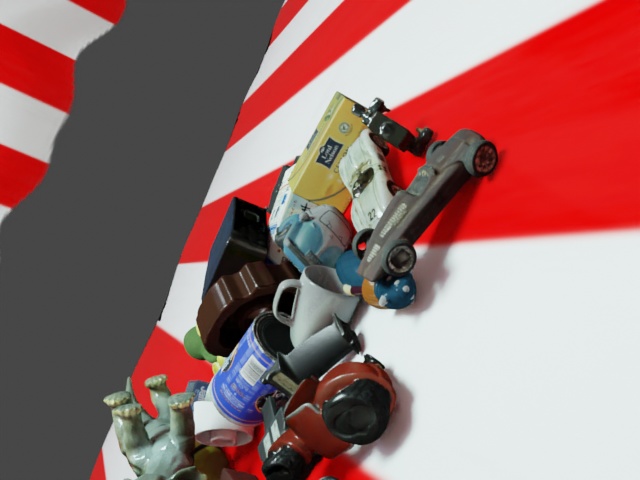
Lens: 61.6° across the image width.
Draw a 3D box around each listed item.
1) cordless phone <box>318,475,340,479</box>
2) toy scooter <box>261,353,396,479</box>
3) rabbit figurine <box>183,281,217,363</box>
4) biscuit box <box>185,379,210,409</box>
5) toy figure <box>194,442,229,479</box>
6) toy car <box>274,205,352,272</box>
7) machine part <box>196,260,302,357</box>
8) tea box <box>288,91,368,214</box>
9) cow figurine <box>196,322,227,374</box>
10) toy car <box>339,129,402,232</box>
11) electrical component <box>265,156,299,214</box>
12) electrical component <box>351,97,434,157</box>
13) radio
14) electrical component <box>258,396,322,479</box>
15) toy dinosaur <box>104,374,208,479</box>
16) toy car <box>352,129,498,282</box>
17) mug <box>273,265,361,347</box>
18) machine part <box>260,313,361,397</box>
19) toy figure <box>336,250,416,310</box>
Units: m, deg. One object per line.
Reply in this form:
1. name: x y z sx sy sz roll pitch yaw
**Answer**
1. cordless phone: -0.009 0.337 0.505 0.147 0.089 0.184 -141 65 -67
2. toy scooter: 0.014 0.182 0.592 0.184 0.075 0.135 -44 4 24
3. rabbit figurine: -0.182 0.172 1.015 0.170 0.121 0.159 -45 48 13
4. biscuit box: -0.251 0.373 1.034 0.063 0.059 0.202 -27 44 61
5. toy figure: -0.207 0.366 0.913 0.089 0.082 0.180 -68 19 2
6. toy car: -0.002 -0.002 0.809 0.103 0.109 0.162 -40 13 4
7. machine part: -0.098 0.105 0.807 0.179 0.179 0.056 -55 50 26
8. tea box: 0.031 -0.137 0.858 0.169 0.098 0.068 -61 21 18
9. cow figurine: -0.132 0.189 0.897 0.068 0.098 0.167 -42 70 51
10. toy car: 0.069 -0.079 0.743 0.073 0.056 0.202 -51 33 33
11. electrical component: -0.051 -0.101 1.068 0.134 0.058 0.115 -67 23 0
12. electrical component: 0.098 -0.151 0.710 0.045 0.102 0.078 -57 -19 8
13. radio: -0.145 0.020 0.938 0.131 0.073 0.230 -63 17 17
14. electrical component: -0.045 0.255 0.688 0.074 0.048 0.119 -62 21 10
15. toy dinosaur: -0.245 0.317 0.808 0.405 0.131 0.192 167 94 -71
16. toy car: 0.107 -0.041 0.584 0.202 0.053 0.089 -48 25 -5
17. mug: -0.009 0.097 0.707 0.081 0.109 0.107 49 126 58
18. machine part: -0.007 0.155 0.679 0.139 0.084 0.039 -46 11 21
19. toy figure: 0.070 0.046 0.630 0.155 0.058 0.064 27 98 64
